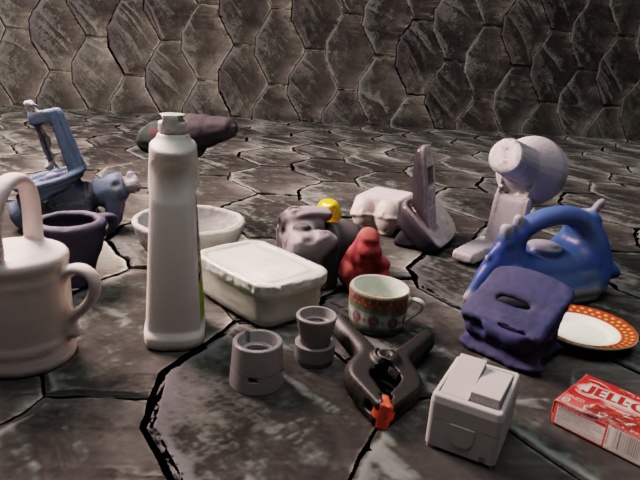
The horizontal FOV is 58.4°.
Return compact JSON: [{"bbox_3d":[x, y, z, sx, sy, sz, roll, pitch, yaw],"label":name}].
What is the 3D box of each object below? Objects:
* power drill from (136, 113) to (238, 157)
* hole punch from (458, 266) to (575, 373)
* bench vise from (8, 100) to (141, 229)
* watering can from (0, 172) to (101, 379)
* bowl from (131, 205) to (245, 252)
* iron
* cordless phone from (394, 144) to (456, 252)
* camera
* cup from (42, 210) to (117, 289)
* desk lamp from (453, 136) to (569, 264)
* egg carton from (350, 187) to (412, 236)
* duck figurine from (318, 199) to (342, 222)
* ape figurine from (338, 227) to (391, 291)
[{"bbox_3d":[-0.241,-0.130,1.049,0.228,0.208,0.076,14,21,29],"label":"power drill"},{"bbox_3d":[0.230,0.088,0.670,0.108,0.091,0.101,20,24,40],"label":"hole punch"},{"bbox_3d":[-0.420,-0.125,0.976,0.208,0.220,0.121,-6,21,-28],"label":"bench vise"},{"bbox_3d":[-0.311,0.029,0.571,0.173,0.194,0.100,-3,19,-20],"label":"watering can"},{"bbox_3d":[-0.199,0.001,0.873,0.167,0.075,0.167,4,18,-1],"label":"bowl"},{"bbox_3d":[0.322,0.014,0.836,0.259,0.141,0.118,-5,20,-26],"label":"iron"},{"bbox_3d":[0.198,-0.082,1.030,0.094,0.185,0.148,12,20,22],"label":"cordless phone"},{"bbox_3d":[0.008,0.003,0.868,0.137,0.101,0.143,-1,19,-16],"label":"camera"},{"bbox_3d":[-0.326,0.013,0.778,0.091,0.095,0.118,15,21,30],"label":"cup"},{"bbox_3d":[0.331,-0.071,0.980,0.117,0.213,0.204,17,22,35],"label":"desk lamp"},{"bbox_3d":[0.128,-0.060,1.134,0.107,0.069,0.151,12,20,24],"label":"egg carton"},{"bbox_3d":[0.015,-0.027,0.985,0.078,0.086,0.104,-1,19,-16],"label":"duck figurine"},{"bbox_3d":[0.064,0.027,0.822,0.078,0.092,0.076,2,18,-6],"label":"ape figurine"}]
